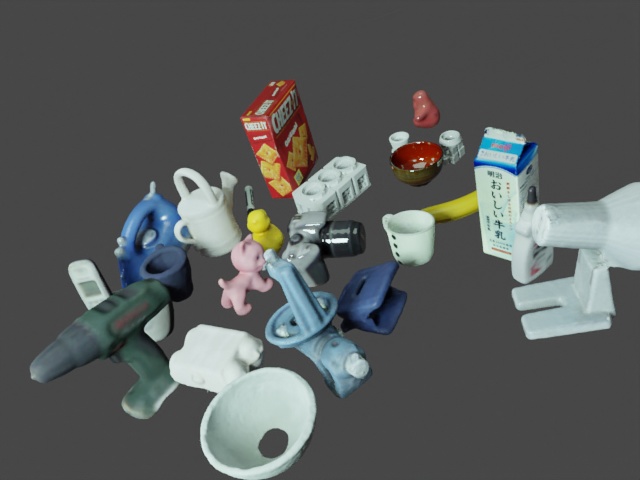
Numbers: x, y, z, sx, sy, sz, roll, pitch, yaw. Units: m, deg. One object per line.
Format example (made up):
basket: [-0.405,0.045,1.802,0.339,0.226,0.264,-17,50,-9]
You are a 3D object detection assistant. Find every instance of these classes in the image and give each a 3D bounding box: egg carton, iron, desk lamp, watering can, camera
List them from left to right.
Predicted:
iron: [-0.362,0.002,1.182,0.118,0.142,0.258,-3,41,18]
watering can: [-0.236,-0.072,1.179,0.100,0.194,0.173,-2,41,20]
egg carton: [-0.168,0.196,0.929,0.150,0.069,0.107,4,43,26]
camera: [0.010,0.004,1.066,0.136,0.101,0.143,-4,40,17]
desk lamp: [0.379,0.026,0.801,0.203,0.214,0.118,-12,39,8]

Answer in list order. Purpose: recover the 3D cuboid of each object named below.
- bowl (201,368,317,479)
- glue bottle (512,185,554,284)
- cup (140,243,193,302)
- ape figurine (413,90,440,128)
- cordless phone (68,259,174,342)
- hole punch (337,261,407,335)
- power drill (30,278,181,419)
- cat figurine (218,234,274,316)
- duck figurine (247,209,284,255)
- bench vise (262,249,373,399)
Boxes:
bowl: [-0.077,0.268,0.803,0.167,0.075,0.167,-11,39,9]
glue bottle: [0.333,-0.013,0.900,0.078,0.173,0.037,-36,42,-21]
cup: [-0.290,0.066,1.113,0.092,0.095,0.117,-26,39,-9]
ape figurine: [0.245,-0.315,1.365,0.075,0.092,0.078,12,48,33]
cordless phone: [-0.352,0.104,1.019,0.147,0.185,0.094,-13,39,6]
hole punch: [0.079,0.091,0.940,0.100,0.091,0.109,5,44,27]
power drill: [-0.306,0.180,0.891,0.075,0.209,0.230,11,47,32]
cat figurine: [-0.141,0.053,1.052,0.067,0.118,0.128,13,48,34]
duck figurine: [-0.119,-0.017,1.154,0.077,0.086,0.104,-11,39,9]
bench vise: [-0.003,0.113,0.843,0.206,0.220,0.122,14,48,34]
